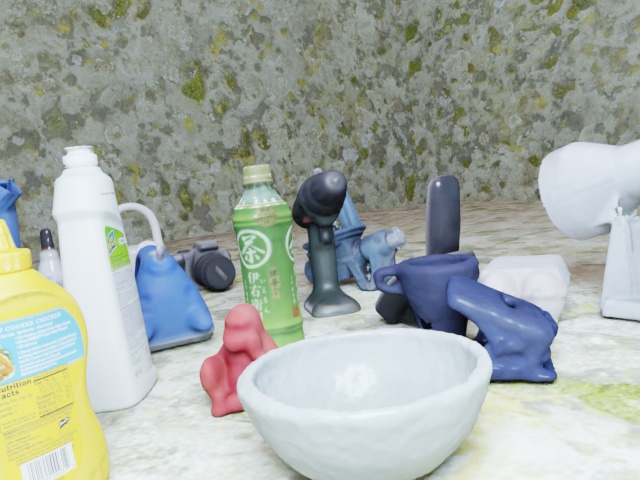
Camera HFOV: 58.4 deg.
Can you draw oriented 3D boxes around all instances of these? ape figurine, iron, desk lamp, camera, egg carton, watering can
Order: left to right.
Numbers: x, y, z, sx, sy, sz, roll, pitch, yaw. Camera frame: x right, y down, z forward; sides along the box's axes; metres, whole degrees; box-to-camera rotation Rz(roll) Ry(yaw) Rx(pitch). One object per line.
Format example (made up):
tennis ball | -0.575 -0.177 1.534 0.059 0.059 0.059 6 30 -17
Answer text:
watering can | -0.314 0.031 0.998 0.172 0.194 0.101 -2 7 38
iron | -0.232 0.069 0.797 0.119 0.141 0.257 -9 6 -25
camera | -0.234 0.055 1.147 0.143 0.101 0.136 -9 6 -26
ape figurine | -0.068 0.104 0.520 0.077 0.092 0.076 -4 6 25
egg carton | 0.255 0.060 0.715 0.107 0.069 0.151 -4 6 25
desk lamp | 0.369 -0.020 0.665 0.118 0.213 0.202 -10 7 -33

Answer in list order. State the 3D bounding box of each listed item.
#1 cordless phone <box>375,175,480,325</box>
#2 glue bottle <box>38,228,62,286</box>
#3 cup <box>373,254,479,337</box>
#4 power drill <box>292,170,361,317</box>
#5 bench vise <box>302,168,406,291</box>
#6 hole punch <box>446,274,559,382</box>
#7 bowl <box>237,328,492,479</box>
cordless phone | 0.138 0.011 0.746 0.148 0.185 0.093 -11 8 -42
glue bottle | -0.338 0.071 0.733 0.077 0.173 0.037 -1 8 42
cup | 0.121 0.069 0.644 0.117 0.095 0.092 -5 6 8
power drill | 0.008 0.003 0.855 0.076 0.208 0.229 -8 6 -13
bench vise | 0.058 -0.025 1.020 0.206 0.220 0.122 -4 6 22
hole punch | 0.168 0.077 0.536 0.101 0.091 0.109 -5 6 15
bowl | 0.032 0.115 0.382 0.167 0.075 0.167 -6 6 1
